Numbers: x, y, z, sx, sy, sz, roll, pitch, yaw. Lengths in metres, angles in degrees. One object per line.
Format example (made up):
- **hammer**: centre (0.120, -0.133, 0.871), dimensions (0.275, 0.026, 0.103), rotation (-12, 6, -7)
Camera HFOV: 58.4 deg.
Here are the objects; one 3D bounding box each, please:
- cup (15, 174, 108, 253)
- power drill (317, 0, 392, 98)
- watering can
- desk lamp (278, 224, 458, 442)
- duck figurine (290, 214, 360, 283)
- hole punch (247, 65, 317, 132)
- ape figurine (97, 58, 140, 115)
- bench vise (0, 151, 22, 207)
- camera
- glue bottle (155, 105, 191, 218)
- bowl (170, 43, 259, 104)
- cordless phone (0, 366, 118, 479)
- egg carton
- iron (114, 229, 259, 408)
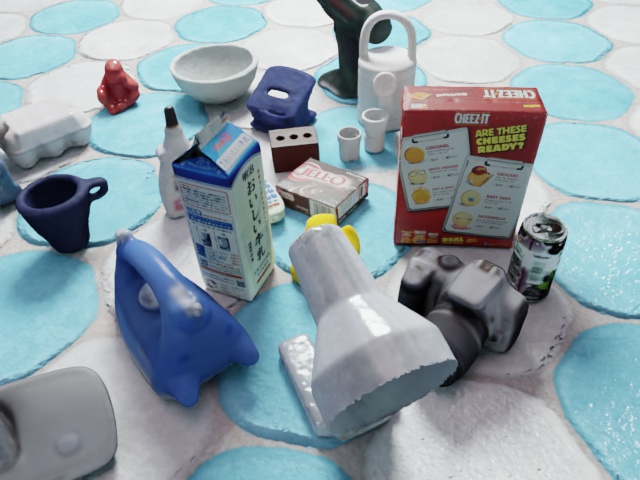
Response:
- **cup**: centre (-0.343, -0.035, 0.792), dimensions (0.118, 0.095, 0.091), rotation (-25, 47, -23)
- **power drill**: centre (0.040, -0.385, 1.070), dimensions (0.076, 0.209, 0.228), rotation (-30, 49, -26)
- **watering can**: centre (0.116, -0.288, 0.972), dimensions (0.101, 0.194, 0.172), rotation (-11, 43, -9)
- **desk lamp**: centre (0.026, 0.102, 0.539), dimensions (0.118, 0.214, 0.202), rotation (-19, 45, -17)
- **duck figurine**: centre (0.007, 0.003, 0.742), dimensions (0.105, 0.086, 0.077), rotation (-31, 50, -27)
- **hole punch**: centre (-0.066, -0.244, 1.009), dimensions (0.108, 0.091, 0.101), rotation (20, 47, 22)
- **ape figurine**: centre (-0.382, -0.295, 1.077), dimensions (0.078, 0.092, 0.076), rotation (-6, 43, -3)
- **bench vise**: centre (-0.522, -0.167, 0.851), dimensions (0.206, 0.220, 0.122), rotation (21, 48, 23)
- **camera**: centre (0.141, 0.083, 0.638), dimensions (0.142, 0.101, 0.137), rotation (27, 50, 28)
- **glue bottle**: centre (-0.198, -0.112, 0.811), dimensions (0.078, 0.173, 0.037), rotation (-21, 46, -19)
- **bowl**: centre (-0.197, -0.308, 1.096), dimensions (0.167, 0.075, 0.167), rotation (-1, 43, 1)
- **cordless phone**: centre (-0.277, 0.151, 0.521), dimensions (0.148, 0.185, 0.094), rotation (-18, 45, -16)
- **egg carton**: centre (-0.474, -0.187, 0.981), dimensions (0.151, 0.069, 0.107), rotation (-33, 51, -29)
- **iron**: centre (-0.183, 0.058, 0.649), dimensions (0.119, 0.141, 0.257), rotation (-31, 50, -28)
